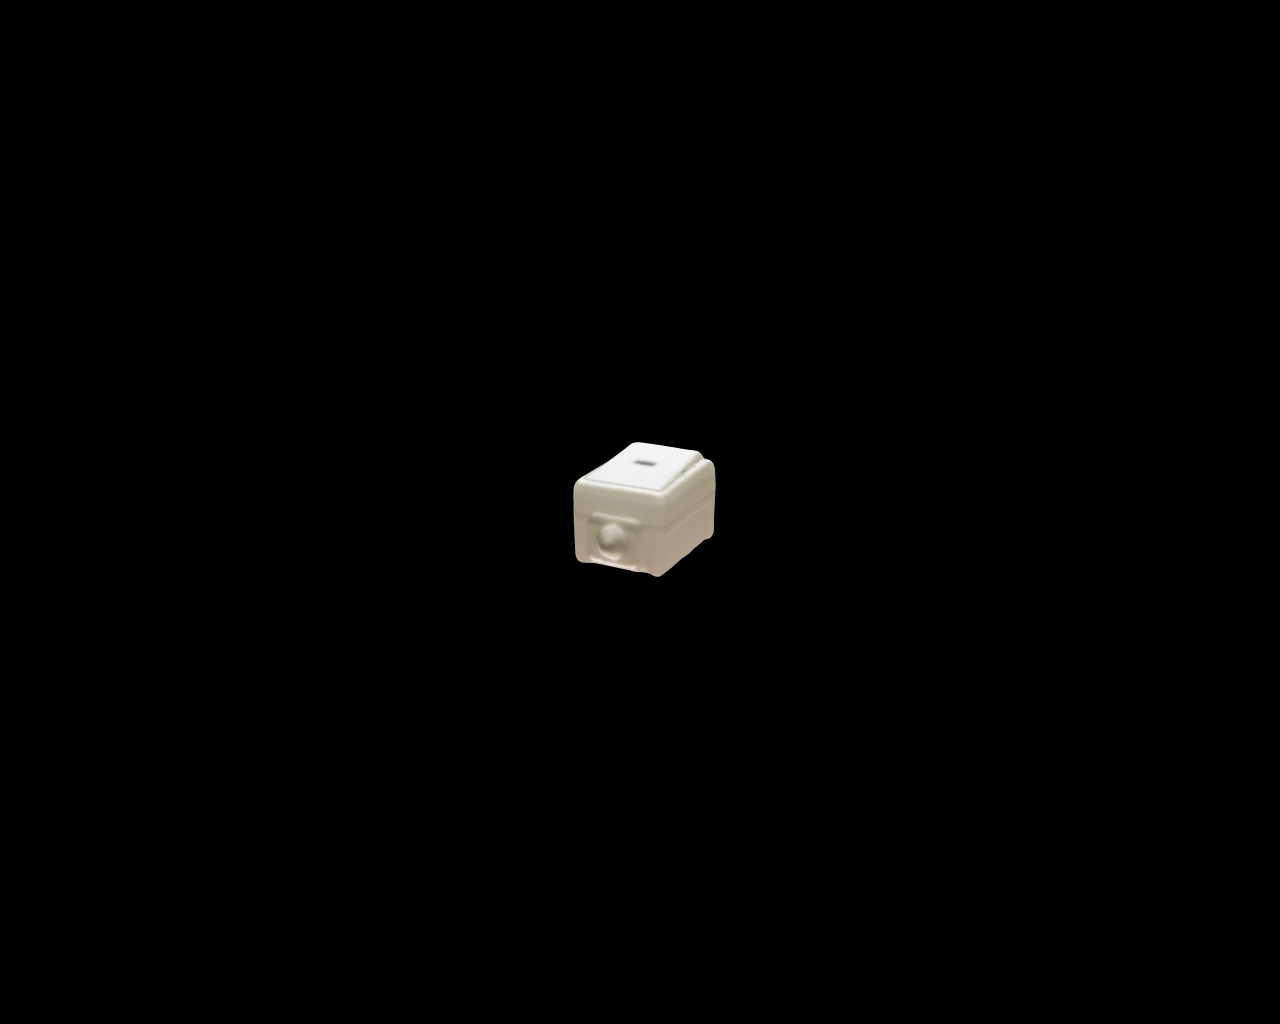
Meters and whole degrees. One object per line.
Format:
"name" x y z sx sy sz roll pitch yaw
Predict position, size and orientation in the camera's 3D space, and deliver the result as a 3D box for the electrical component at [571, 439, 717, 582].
"electrical component" 0.001 -0.003 0.650 0.062 0.061 0.096 10 23 26
